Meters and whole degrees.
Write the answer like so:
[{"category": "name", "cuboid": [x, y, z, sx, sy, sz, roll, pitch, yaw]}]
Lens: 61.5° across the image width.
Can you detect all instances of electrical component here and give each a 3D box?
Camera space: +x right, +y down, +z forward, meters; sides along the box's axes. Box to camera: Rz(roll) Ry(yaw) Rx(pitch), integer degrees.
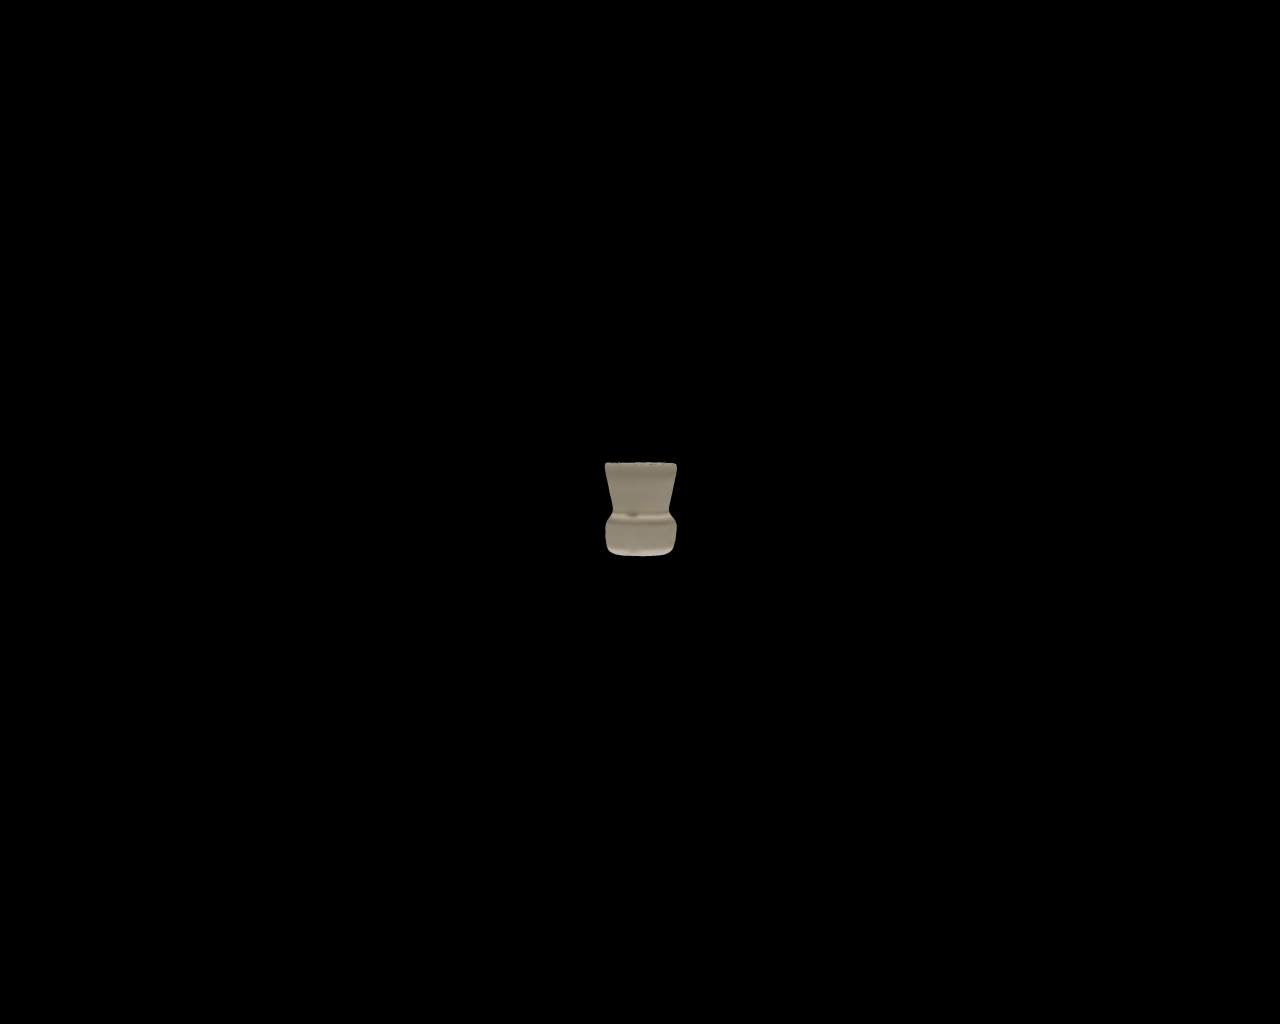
[{"category": "electrical component", "cuboid": [0.001, -0.003, 0.650, 0.045, 0.055, 0.045, 0, 4, 0]}]
